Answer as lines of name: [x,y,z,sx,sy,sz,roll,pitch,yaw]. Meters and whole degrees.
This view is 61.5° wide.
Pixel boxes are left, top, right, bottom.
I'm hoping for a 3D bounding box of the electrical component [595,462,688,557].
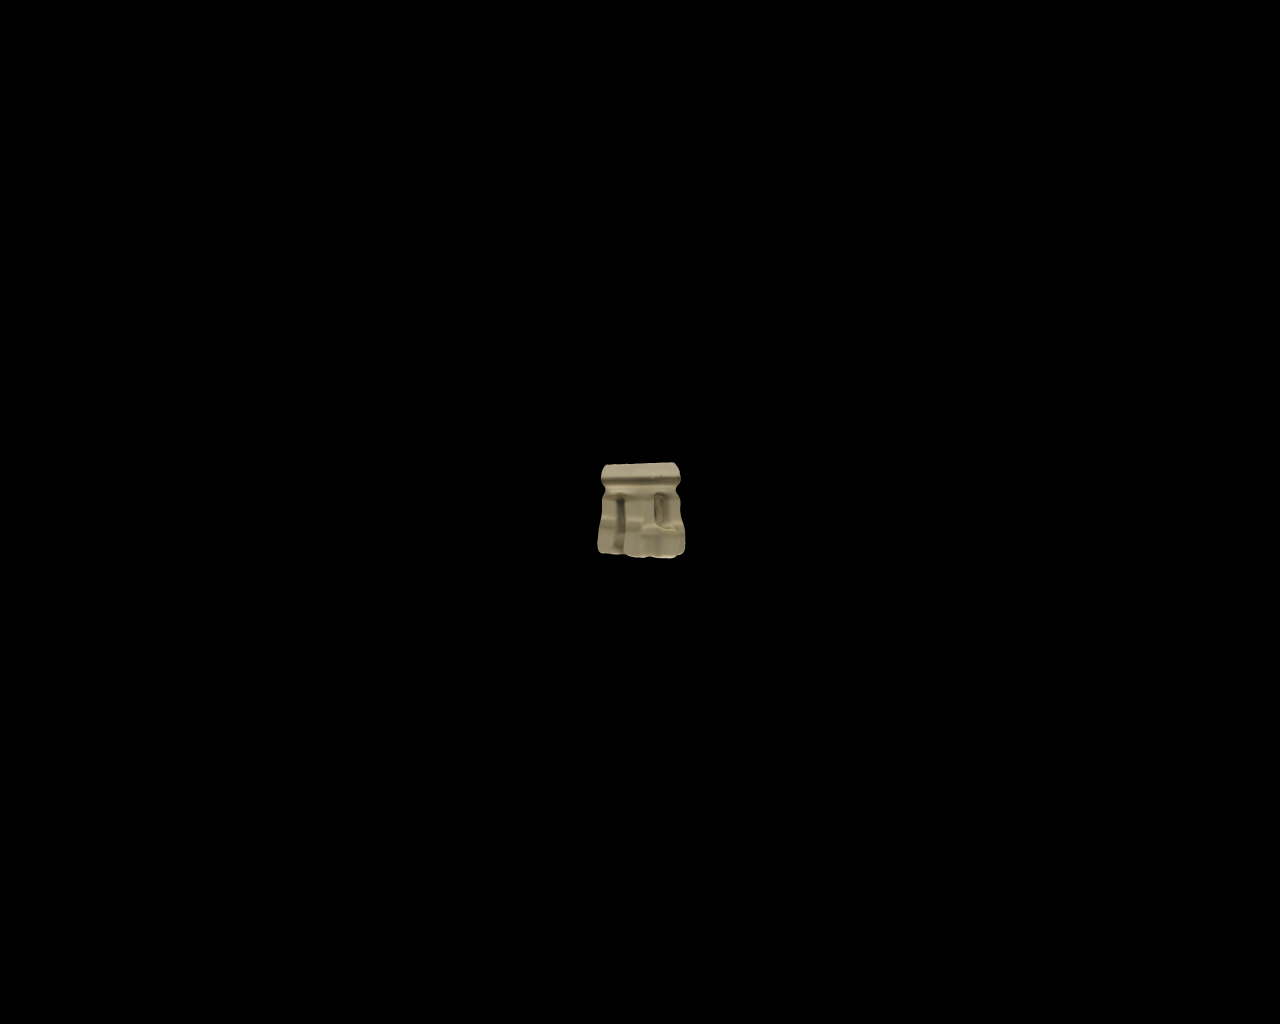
electrical component: [0.001,-0.003,0.650,0.048,0.055,0.066,-2,3,-43]
